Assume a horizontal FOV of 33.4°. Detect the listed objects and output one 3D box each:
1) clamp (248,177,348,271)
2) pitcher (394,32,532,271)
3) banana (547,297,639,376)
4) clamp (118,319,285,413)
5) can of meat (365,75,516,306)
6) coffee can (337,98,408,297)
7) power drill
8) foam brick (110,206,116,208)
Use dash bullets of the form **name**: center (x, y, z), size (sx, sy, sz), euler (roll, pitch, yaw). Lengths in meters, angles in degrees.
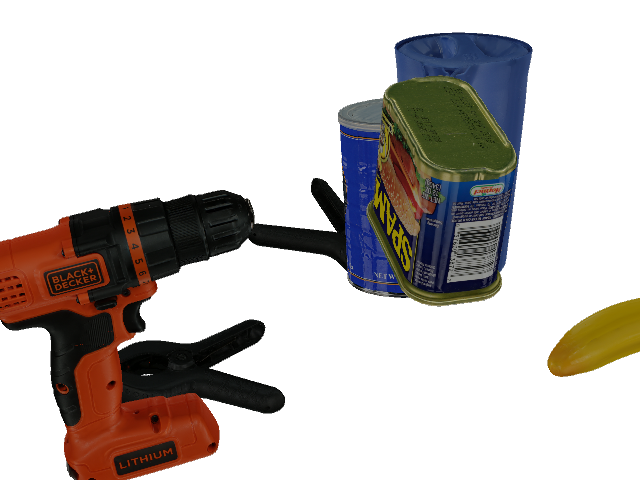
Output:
- **clamp**: center (0.028, 0.004, 1.262), size (0.210, 0.036, 0.164), euler (32, 39, 23)
- **pitcher**: center (0.145, -0.088, 1.093), size (0.149, 0.243, 0.145), euler (-9, 25, -19)
- **banana**: center (0.255, 0.065, 0.764), size (0.197, 0.037, 0.069), euler (-1, 33, -2)
- **clamp**: center (-0.118, 0.111, 0.958), size (0.171, 0.039, 0.120), euler (3, 25, -5)
- **can of meat**: center (0.064, -0.029, 0.578), size (0.057, 0.084, 0.102), euler (-6, 38, -12)
- **coffee can**: center (0.069, -0.037, 0.861), size (0.103, 0.140, 0.103), euler (-3, 19, 1)
- **power drill**: center (-0.121, 0.064, 0.706), size (0.184, 0.187, 0.057), euler (-14, 27, -7)
- **foam brick**: center (-0.181, -0.005, 1.127), size (0.078, 0.051, 0.053), euler (-4, 23, -17)
